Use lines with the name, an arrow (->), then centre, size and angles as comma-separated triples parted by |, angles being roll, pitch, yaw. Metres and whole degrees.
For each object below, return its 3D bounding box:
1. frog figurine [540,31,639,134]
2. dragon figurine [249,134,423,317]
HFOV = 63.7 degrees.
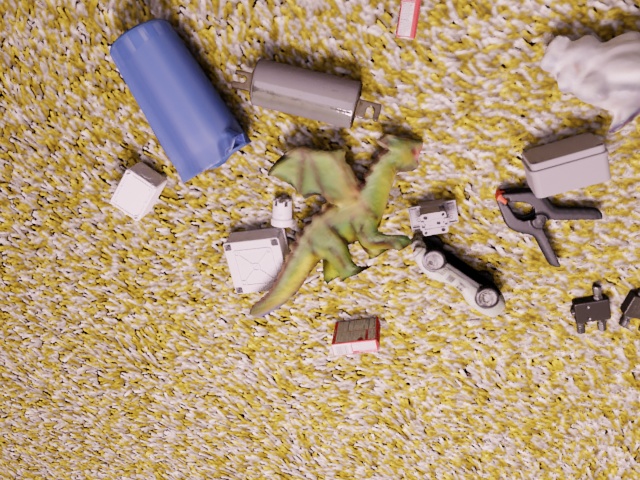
frog figurine -> 0.407, -0.247, 0.730 | 0.159, 0.122, 0.138 | 44, 80, -1
dragon figurine -> 0.003, -0.044, 0.878 | 0.409, 0.123, 0.242 | -27, 95, 9
